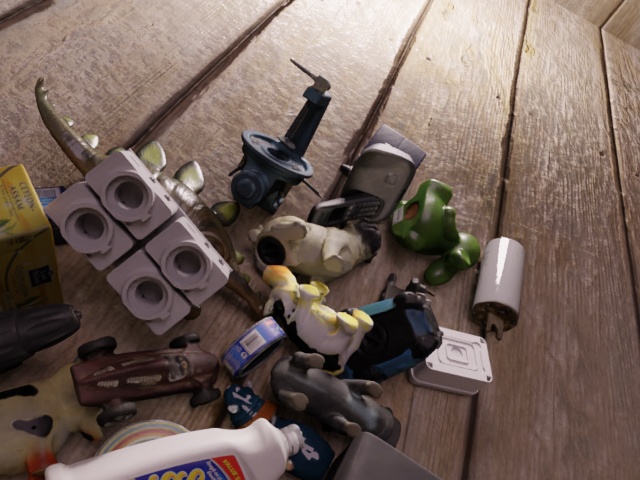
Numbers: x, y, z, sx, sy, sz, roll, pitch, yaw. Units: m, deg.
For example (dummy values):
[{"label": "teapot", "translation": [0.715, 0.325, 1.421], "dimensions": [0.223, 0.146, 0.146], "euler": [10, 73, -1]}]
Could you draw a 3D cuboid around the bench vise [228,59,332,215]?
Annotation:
[{"label": "bench vise", "translation": [-0.046, -0.141, 0.826], "dimensions": [0.129, 0.240, 0.223], "euler": [38, 22, 13]}]

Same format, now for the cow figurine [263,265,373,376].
[{"label": "cow figurine", "translation": [-0.020, 0.106, 0.735], "dimensions": [0.168, 0.098, 0.068], "euler": [33, 15, 26]}]

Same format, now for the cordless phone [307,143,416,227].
[{"label": "cordless phone", "translation": [0.061, -0.088, 0.907], "dimensions": [0.184, 0.146, 0.089], "euler": [-17, 56, -41]}]

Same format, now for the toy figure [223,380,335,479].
[{"label": "toy figure", "translation": [-0.056, 0.232, 0.648], "dimensions": [0.154, 0.064, 0.058], "euler": [33, 90, 8]}]

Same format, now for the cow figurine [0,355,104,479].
[{"label": "cow figurine", "translation": [-0.300, 0.183, 0.555], "dimensions": [0.195, 0.085, 0.127], "euler": [-1, 60, -26]}]

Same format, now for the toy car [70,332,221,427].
[{"label": "toy car", "translation": [-0.182, 0.148, 0.601], "dimensions": [0.202, 0.053, 0.089], "euler": [19, 44, -62]}]

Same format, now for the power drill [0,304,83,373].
[{"label": "power drill", "translation": [-0.382, 0.061, 0.510], "dimensions": [0.232, 0.207, 0.086], "euler": [-25, 42, -4]}]

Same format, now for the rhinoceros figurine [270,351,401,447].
[{"label": "rhinoceros figurine", "translation": [0.023, 0.210, 0.670], "dimensions": [0.190, 0.112, 0.073], "euler": [31, 59, -14]}]

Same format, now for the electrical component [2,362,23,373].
[{"label": "electrical component", "translation": [-0.369, 0.130, 0.602], "dimensions": [0.063, 0.021, 0.094], "euler": [-20, 61, -37]}]

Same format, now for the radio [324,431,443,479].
[{"label": "radio", "translation": [0.109, 0.323, 0.602], "dimensions": [0.230, 0.131, 0.073], "euler": [34, 47, 3]}]

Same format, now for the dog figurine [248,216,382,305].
[{"label": "dog figurine", "translation": [-0.002, 0.001, 0.854], "dimensions": [0.172, 0.121, 0.190], "euler": [40, 32, 5]}]

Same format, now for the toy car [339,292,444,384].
[{"label": "toy car", "translation": [0.098, 0.137, 0.762], "dimensions": [0.103, 0.162, 0.109], "euler": [23, 43, -63]}]

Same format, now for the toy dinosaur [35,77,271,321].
[{"label": "toy dinosaur", "translation": [-0.235, -0.047, 0.741], "dimensions": [0.471, 0.105, 0.198], "euler": [43, 29, -10]}]

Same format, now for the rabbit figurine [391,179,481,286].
[{"label": "rabbit figurine", "translation": [0.222, -0.001, 0.942], "dimensions": [0.170, 0.121, 0.159], "euler": [31, 38, -20]}]

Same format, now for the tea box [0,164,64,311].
[{"label": "tea box", "translation": [-0.347, 0.008, 0.611], "dimensions": [0.068, 0.169, 0.098], "euler": [-20, 66, -30]}]

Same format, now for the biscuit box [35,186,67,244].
[{"label": "biscuit box", "translation": [-0.423, -0.022, 0.675], "dimensions": [0.202, 0.062, 0.059], "euler": [-8, 57, -32]}]

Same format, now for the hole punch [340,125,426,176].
[{"label": "hole punch", "translation": [0.129, -0.145, 1.034], "dimensions": [0.142, 0.092, 0.116], "euler": [36, 50, 1]}]

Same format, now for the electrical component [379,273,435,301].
[{"label": "electrical component", "translation": [0.137, 0.101, 0.860], "dimensions": [0.078, 0.045, 0.102], "euler": [31, 46, -2]}]

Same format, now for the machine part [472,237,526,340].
[{"label": "machine part", "translation": [0.317, 0.075, 0.948], "dimensions": [0.079, 0.079, 0.243], "euler": [29, 47, -2]}]
